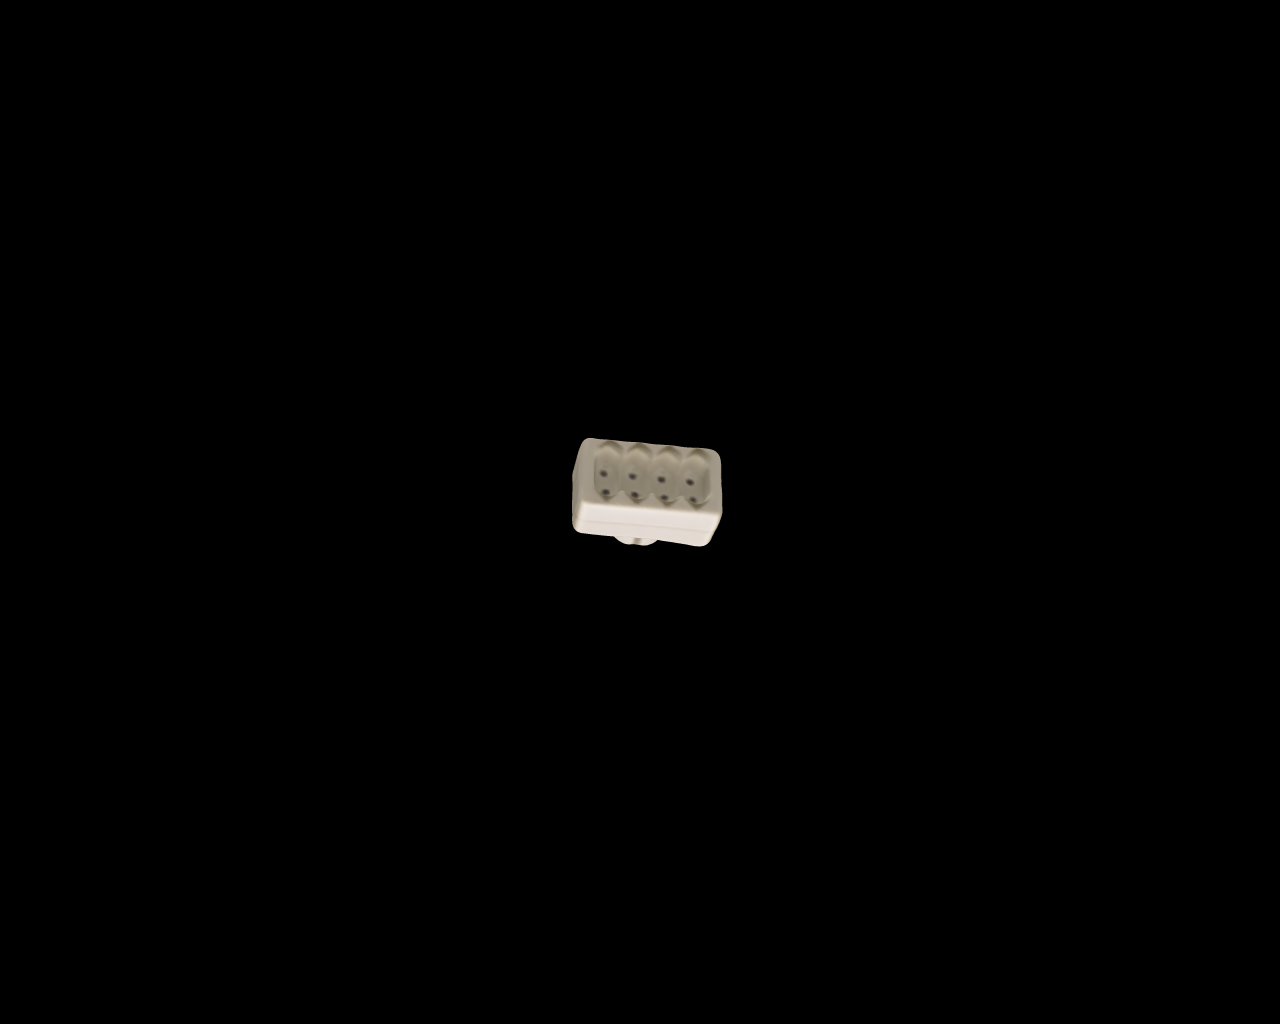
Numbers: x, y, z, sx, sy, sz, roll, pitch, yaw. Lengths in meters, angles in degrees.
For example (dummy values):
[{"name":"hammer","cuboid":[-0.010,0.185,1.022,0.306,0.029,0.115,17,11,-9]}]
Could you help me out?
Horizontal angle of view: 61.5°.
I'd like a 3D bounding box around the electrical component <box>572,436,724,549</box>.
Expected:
[{"name":"electrical component","cuboid":[0.001,-0.003,0.650,0.083,0.047,0.075,6,-32,-9]}]
